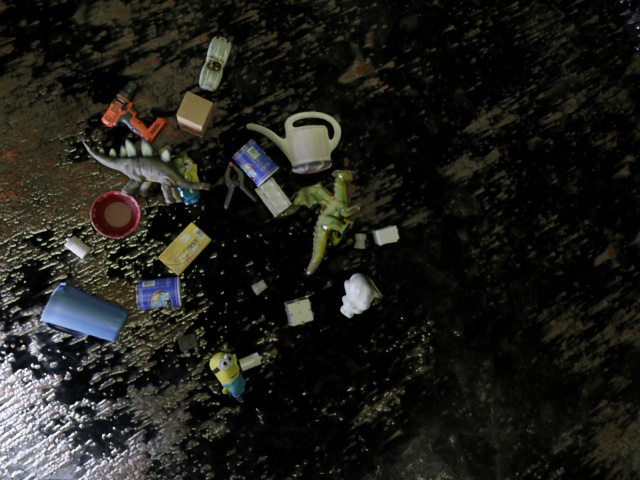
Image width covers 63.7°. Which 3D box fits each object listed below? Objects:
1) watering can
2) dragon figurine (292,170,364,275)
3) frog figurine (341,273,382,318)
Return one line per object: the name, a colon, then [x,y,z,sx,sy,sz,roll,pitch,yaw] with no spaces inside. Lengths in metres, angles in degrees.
watering can: [-0.084,-0.349,1.879,0.348,0.104,0.224,-10,92,-14]
dragon figurine: [0.006,-0.096,1.915,0.244,0.121,0.413,39,79,7]
frog figurine: [0.134,0.205,1.916,0.160,0.121,0.139,-35,65,-2]
